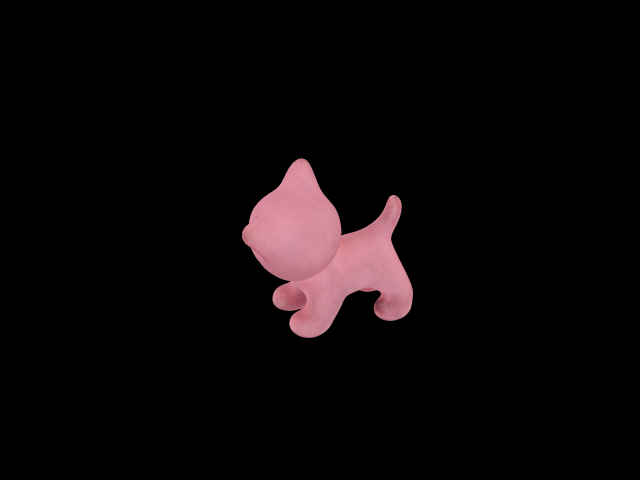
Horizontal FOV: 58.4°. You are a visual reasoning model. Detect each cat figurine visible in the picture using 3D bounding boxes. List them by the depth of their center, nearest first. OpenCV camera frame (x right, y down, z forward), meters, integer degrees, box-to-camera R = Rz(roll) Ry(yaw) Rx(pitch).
[{"bbox_3d":[0.004,0.001,0.400,0.128,0.118,0.067,-11,29,-20],"label":"cat figurine"}]
